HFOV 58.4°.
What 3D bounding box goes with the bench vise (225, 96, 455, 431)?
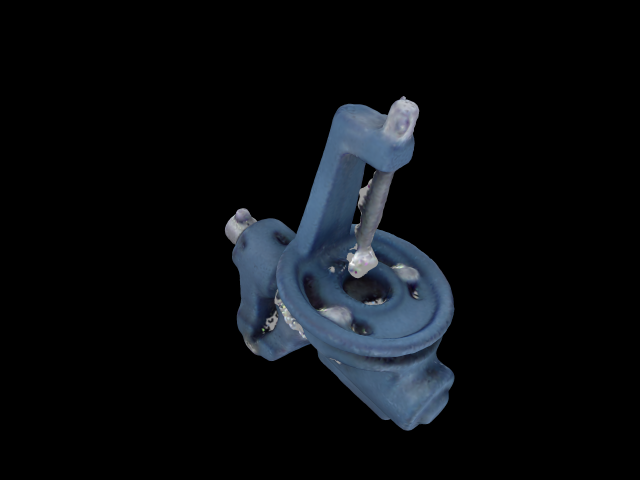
[{"bbox_3d":[-0.002,0.006,0.391,0.206,0.220,0.122,13,31,23],"label":"bench vise"}]
